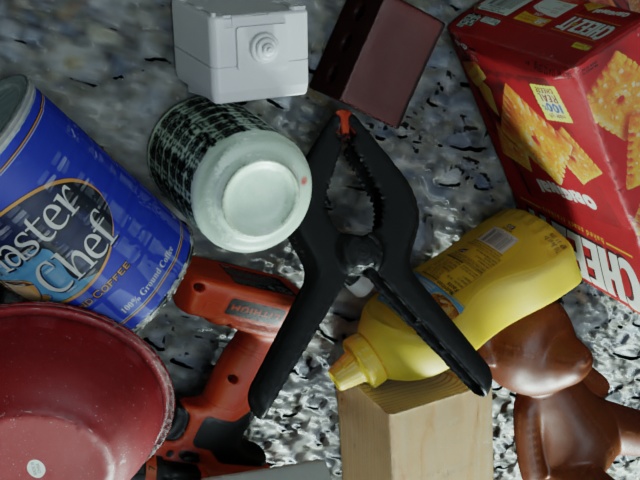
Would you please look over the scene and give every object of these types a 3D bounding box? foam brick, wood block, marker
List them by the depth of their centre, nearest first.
[{"bbox_3d":[0.037,-0.124,0.717,0.051,0.053,0.078,19,98,-30],"label":"foam brick"},{"bbox_3d":[-0.005,0.001,0.763,0.020,0.020,0.121,-49,121,-2],"label":"marker"},{"bbox_3d":[0.076,0.193,0.831,0.090,0.091,0.206,-14,114,-22],"label":"wood block"}]

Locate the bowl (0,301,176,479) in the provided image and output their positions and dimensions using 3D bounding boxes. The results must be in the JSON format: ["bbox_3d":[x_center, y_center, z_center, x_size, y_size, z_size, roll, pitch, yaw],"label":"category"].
[{"bbox_3d":[-0.167,0.115,0.629,0.162,0.055,0.162,-3,127,-4],"label":"bowl"}]

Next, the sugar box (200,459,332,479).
[{"bbox_3d":[-0.056,0.222,0.758,0.093,0.048,0.176,-4,145,-24],"label":"sugar box"}]

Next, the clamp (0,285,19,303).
[{"bbox_3d":[-0.232,0.102,0.682,0.120,0.039,0.171,-22,124,-18],"label":"clamp"}]

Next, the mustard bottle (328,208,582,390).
[{"bbox_3d":[0.089,0.051,0.780,0.191,0.096,0.058,-32,121,-12],"label":"mustard bottle"}]

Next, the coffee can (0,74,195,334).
[{"bbox_3d":[-0.159,-0.014,0.635,0.103,0.103,0.140,-47,121,-3],"label":"coffee can"}]

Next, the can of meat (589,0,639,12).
[{"bbox_3d":[0.214,-0.184,0.776,0.084,0.057,0.102,-46,121,-1],"label":"can of meat"}]

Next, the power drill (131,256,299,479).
[{"bbox_3d":[-0.094,0.107,0.739,0.184,0.057,0.188,13,106,-32],"label":"power drill"}]

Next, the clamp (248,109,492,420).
[{"bbox_3d":[0.034,0.016,0.716,0.164,0.036,0.210,4,75,-13],"label":"clamp"}]

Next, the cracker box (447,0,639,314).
[{"bbox_3d":[0.184,-0.061,0.745,0.072,0.164,0.213,-32,119,-9],"label":"cracker box"}]
